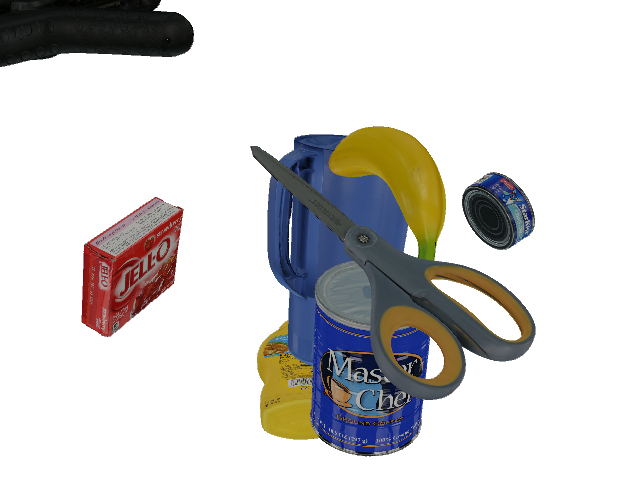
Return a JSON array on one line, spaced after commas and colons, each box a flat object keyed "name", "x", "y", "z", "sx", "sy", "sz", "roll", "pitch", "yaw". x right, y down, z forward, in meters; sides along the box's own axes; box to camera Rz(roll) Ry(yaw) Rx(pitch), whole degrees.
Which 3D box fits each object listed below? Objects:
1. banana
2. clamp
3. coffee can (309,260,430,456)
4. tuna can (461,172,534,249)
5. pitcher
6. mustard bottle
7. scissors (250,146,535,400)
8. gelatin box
[{"name": "banana", "x": 0.049, "y": -0.049, "z": 0.784, "sx": 0.037, "sy": 0.070, "sz": 0.198, "roll": 23, "pitch": 16, "yaw": -25}, {"name": "clamp", "x": -0.163, "y": -0.131, "z": 0.636, "sx": 0.171, "sy": 0.039, "sz": 0.120, "roll": -3, "pitch": 22, "yaw": -7}, {"name": "coffee can", "x": 0.044, "y": 0.102, "z": 0.936, "sx": 0.103, "sy": 0.140, "sz": 0.103, "roll": 2, "pitch": 30, "yaw": -1}, {"name": "tuna can", "x": 0.202, "y": -0.033, "z": 1.220, "sx": 0.033, "sy": 0.086, "sz": 0.086, "roll": -32, "pitch": 14, "yaw": -24}, {"name": "pitcher", "x": 0.020, "y": 0.011, "z": 1.129, "sx": 0.149, "sy": 0.243, "sz": 0.145, "roll": 6, "pitch": 12, "yaw": 2}, {"name": "mustard bottle", "x": -0.025, "y": 0.149, "z": 1.235, "sx": 0.096, "sy": 0.058, "sz": 0.191, "roll": -3, "pitch": 30, "yaw": -4}, {"name": "scissors", "x": 0.019, "y": 0.018, "z": 0.585, "sx": 0.202, "sy": 0.016, "sz": 0.096, "roll": 29, "pitch": 52, "yaw": 17}, {"name": "gelatin box", "x": -0.141, "y": 0.019, "z": 0.801, "sx": 0.030, "sy": 0.073, "sz": 0.089, "roll": 24, "pitch": 36, "yaw": 17}]
